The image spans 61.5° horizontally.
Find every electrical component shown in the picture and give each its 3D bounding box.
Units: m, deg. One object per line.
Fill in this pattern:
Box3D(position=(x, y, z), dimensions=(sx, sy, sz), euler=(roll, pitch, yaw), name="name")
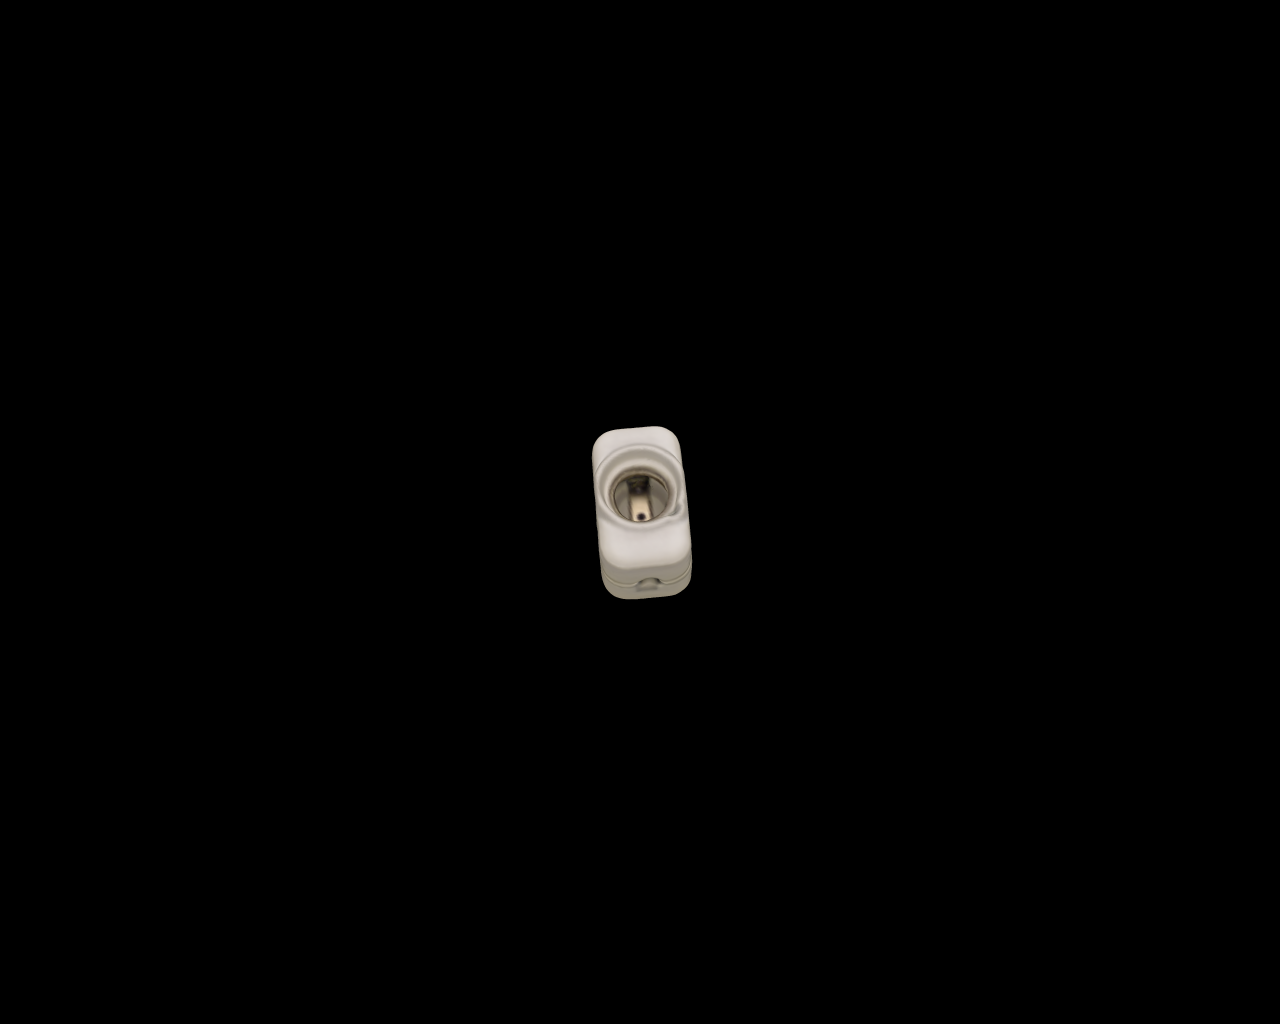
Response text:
Box3D(position=(0.001, -0.003, 0.650), dimensions=(0.054, 0.095, 0.059), euler=(-4, -28, -2), name="electrical component")
